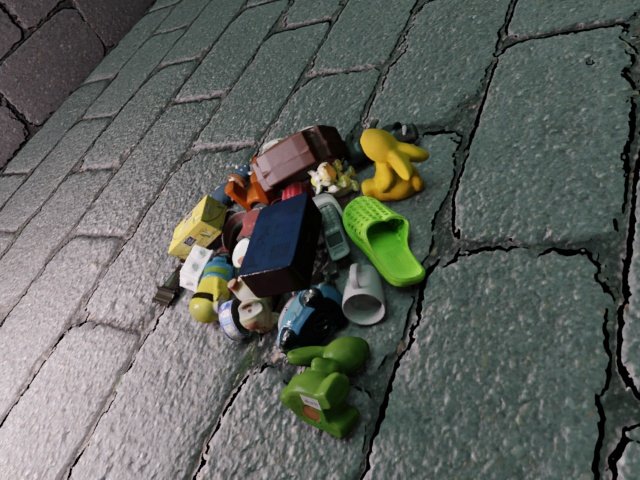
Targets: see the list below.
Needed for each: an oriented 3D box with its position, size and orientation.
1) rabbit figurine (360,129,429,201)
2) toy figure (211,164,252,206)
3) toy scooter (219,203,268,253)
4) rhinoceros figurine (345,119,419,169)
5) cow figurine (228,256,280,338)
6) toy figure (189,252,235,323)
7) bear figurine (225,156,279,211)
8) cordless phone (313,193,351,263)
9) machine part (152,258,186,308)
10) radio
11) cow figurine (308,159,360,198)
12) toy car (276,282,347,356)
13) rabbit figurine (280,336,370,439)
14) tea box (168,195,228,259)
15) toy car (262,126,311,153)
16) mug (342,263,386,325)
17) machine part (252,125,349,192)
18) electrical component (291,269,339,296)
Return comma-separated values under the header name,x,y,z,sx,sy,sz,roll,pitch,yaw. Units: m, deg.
name,x,y,z,sx,sy,sz,roll,pitch,yaw
rabbit figurine,0.151,-0.168,1.182,0.163,0.173,0.122,18,59,47
toy figure,-0.249,-0.153,1.521,0.154,0.064,0.058,-52,5,-25
toy scooter,-0.191,-0.019,1.344,0.184,0.075,0.135,-6,49,33
rhinoceros figurine,0.148,-0.239,1.325,0.190,0.073,0.112,-20,42,18
cow figurine,-0.134,0.120,1.153,0.085,0.127,0.195,-28,26,18
toy figure,-0.246,0.112,1.252,0.089,0.082,0.180,-13,47,19
bear figurine,-0.160,-0.169,1.421,0.120,0.131,0.196,-15,47,24
cordless phone,-0.003,-0.004,1.200,0.147,0.088,0.184,-26,46,10
machine part,-0.371,0.107,1.373,0.084,0.039,0.139,6,57,44
radio,-0.077,0.009,1.105,0.131,0.073,0.230,-17,36,23
cow figurine,0.020,-0.139,1.254,0.098,0.167,0.068,-23,76,24
toy car,-0.027,0.156,1.055,0.161,0.109,0.103,-54,32,-9
rabbit figurine,0.020,0.242,0.953,0.159,0.121,0.170,-3,32,41
tea box,-0.317,-0.026,1.392,0.169,0.068,0.098,-40,33,35
toy car,-0.074,-0.266,1.511,0.202,0.056,0.073,-17,44,20
mug,0.081,0.091,1.040,0.081,0.109,0.107,-21,29,19
machine part,-0.047,-0.197,1.291,0.201,0.087,0.201,-28,-1,23
electrical component,-0.011,0.097,1.127,0.102,0.045,0.078,-22,34,16
